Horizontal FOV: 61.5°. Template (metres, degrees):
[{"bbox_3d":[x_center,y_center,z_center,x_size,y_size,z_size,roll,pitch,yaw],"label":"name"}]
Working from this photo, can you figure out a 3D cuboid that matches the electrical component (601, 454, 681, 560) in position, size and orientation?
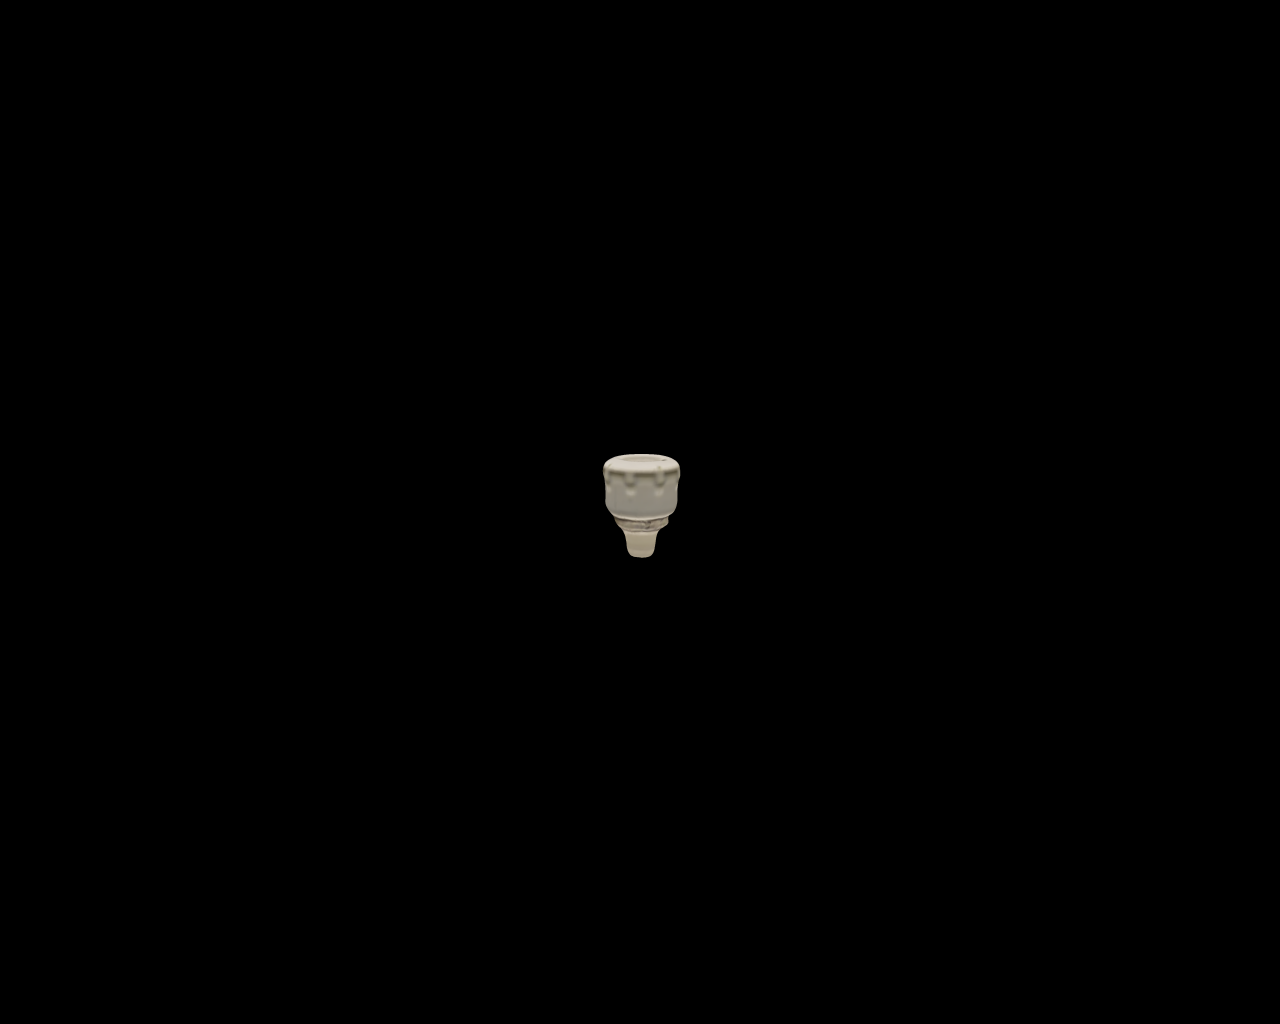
[{"bbox_3d":[0.001,-0.003,0.650,0.048,0.062,0.048,0,11,0],"label":"electrical component"}]
